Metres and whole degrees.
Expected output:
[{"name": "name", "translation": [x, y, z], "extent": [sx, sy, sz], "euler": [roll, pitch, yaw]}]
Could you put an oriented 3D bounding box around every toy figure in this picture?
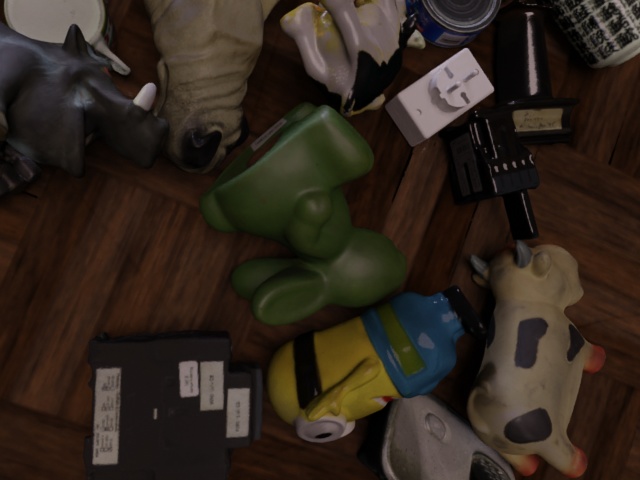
[{"name": "toy figure", "translation": [0.043, 0.095, 0.438], "extent": [0.180, 0.089, 0.082], "euler": [-32, 133, 4]}]

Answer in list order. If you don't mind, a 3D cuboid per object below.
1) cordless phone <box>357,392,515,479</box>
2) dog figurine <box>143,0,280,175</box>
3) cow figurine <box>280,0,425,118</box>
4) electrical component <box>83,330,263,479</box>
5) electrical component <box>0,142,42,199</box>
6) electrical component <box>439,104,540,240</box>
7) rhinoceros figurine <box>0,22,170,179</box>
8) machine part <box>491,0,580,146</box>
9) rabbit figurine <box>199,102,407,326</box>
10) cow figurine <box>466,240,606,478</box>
[{"name": "cordless phone", "translation": [0.112, 0.195, 0.406], "extent": [0.146, 0.184, 0.089], "euler": [40, 85, -7]}, {"name": "dog figurine", "translation": [-0.113, -0.168, 0.430], "extent": [0.172, 0.121, 0.190], "euler": [36, 100, 25]}, {"name": "cow figurine", "translation": [0.043, -0.163, 0.440], "extent": [0.167, 0.068, 0.098], "euler": [-46, 115, -51]}, {"name": "electrical component", "translation": [-0.113, 0.131, 0.428], "extent": [0.134, 0.058, 0.114], "euler": [3, 89, -12]}, {"name": "electrical component", "translation": [-0.263, -0.070, 0.404], "extent": [0.102, 0.078, 0.045], "euler": [53, 51, -10]}, {"name": "electrical component", "translation": [0.155, -0.054, 0.484], "extent": [0.048, 0.075, 0.119], "euler": [-13, 93, -13]}, {"name": "rhinoceros figurine", "translation": [-0.199, -0.101, 0.363], "extent": [0.190, 0.073, 0.112], "euler": [29, 54, -10]}, {"name": "machine part", "translation": [0.201, -0.158, 0.516], "extent": [0.084, 0.039, 0.138], "euler": [-9, 91, -3]}, {"name": "rabbit figurine", "translation": [-0.001, -0.001, 0.431], "extent": [0.159, 0.121, 0.170], "euler": [-44, 111, -7]}, {"name": "cow figurine", "translation": [0.179, 0.087, 0.468], "extent": [0.127, 0.085, 0.195], "euler": [36, 62, -18]}]
